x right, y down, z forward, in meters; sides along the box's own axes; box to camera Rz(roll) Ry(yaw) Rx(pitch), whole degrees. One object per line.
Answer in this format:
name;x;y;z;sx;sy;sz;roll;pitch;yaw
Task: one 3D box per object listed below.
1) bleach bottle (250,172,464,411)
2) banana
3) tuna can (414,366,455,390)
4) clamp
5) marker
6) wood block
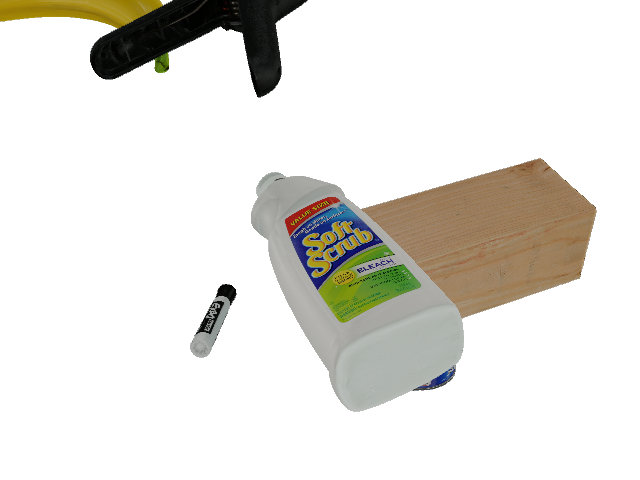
bleach bottle;0.004;0.019;0.808;0.102;0.068;0.251;-22;37;-15
banana;-0.193;-0.182;0.830;0.198;0.069;0.037;15;-38;18
tuna can;0.103;0.123;1.149;0.086;0.034;0.086;-1;29;0
clamp;-0.044;-0.140;0.641;0.120;0.039;0.171;21;54;25
marker;-0.099;0.073;1.002;0.020;0.020;0.121;0;23;8
wood block;0.136;0.006;0.982;0.205;0.090;0.091;-16;42;-21
